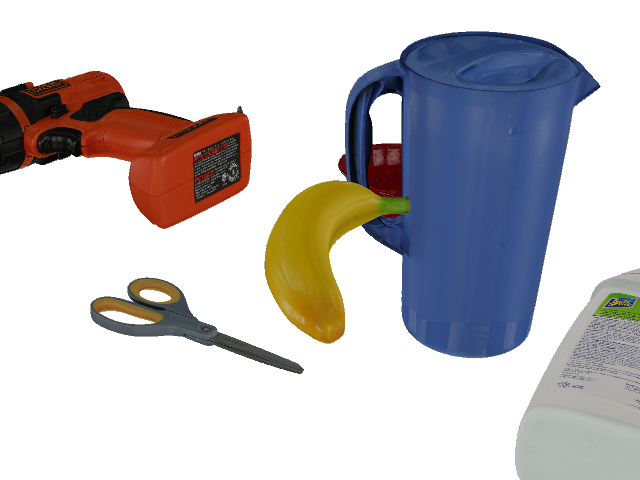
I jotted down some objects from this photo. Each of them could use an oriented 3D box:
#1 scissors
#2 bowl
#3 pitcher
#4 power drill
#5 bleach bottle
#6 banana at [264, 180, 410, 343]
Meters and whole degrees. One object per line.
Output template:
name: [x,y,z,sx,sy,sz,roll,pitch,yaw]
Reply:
scissors: [-0.105,0.073,0.961,0.202,0.016,0.096,11,28,6]
bowl: [0.096,-0.047,1.085,0.162,0.055,0.162,4,24,-2]
pitcher: [0.112,-0.033,0.837,0.149,0.243,0.144,23,35,34]
power drill: [-0.155,-0.063,0.717,0.188,0.057,0.184,18,32,29]
bleach bottle: [0.206,0.079,0.682,0.103,0.068,0.250,15,28,23]
banana: [0.002,0.002,0.634,0.070,0.037,0.197,3,25,16]
